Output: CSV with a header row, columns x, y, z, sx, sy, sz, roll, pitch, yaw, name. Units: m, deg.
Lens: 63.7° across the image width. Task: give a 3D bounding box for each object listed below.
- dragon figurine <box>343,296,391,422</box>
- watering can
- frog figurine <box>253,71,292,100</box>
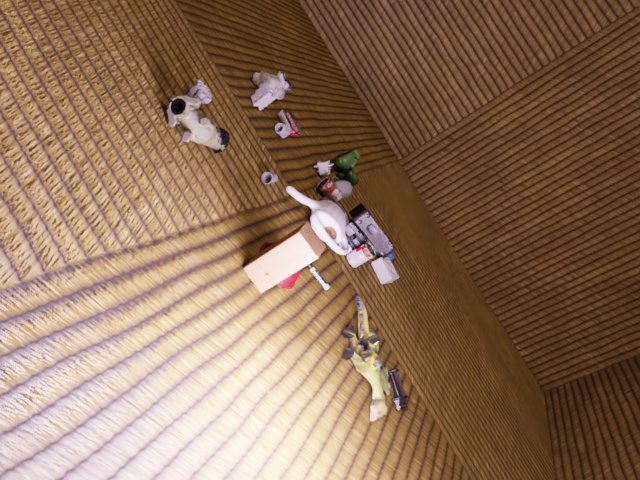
x,y,z,sx,sy,sz,roll,pitch,yaw,name
0.172,0.397,1.702,0.420,0.122,0.238,-84,153,-53,dragon figurine
0.006,-0.098,1.950,0.345,0.103,0.228,52,23,-13,watering can
-0.225,-0.684,2.281,0.160,0.121,0.138,-13,78,-29,frog figurine
